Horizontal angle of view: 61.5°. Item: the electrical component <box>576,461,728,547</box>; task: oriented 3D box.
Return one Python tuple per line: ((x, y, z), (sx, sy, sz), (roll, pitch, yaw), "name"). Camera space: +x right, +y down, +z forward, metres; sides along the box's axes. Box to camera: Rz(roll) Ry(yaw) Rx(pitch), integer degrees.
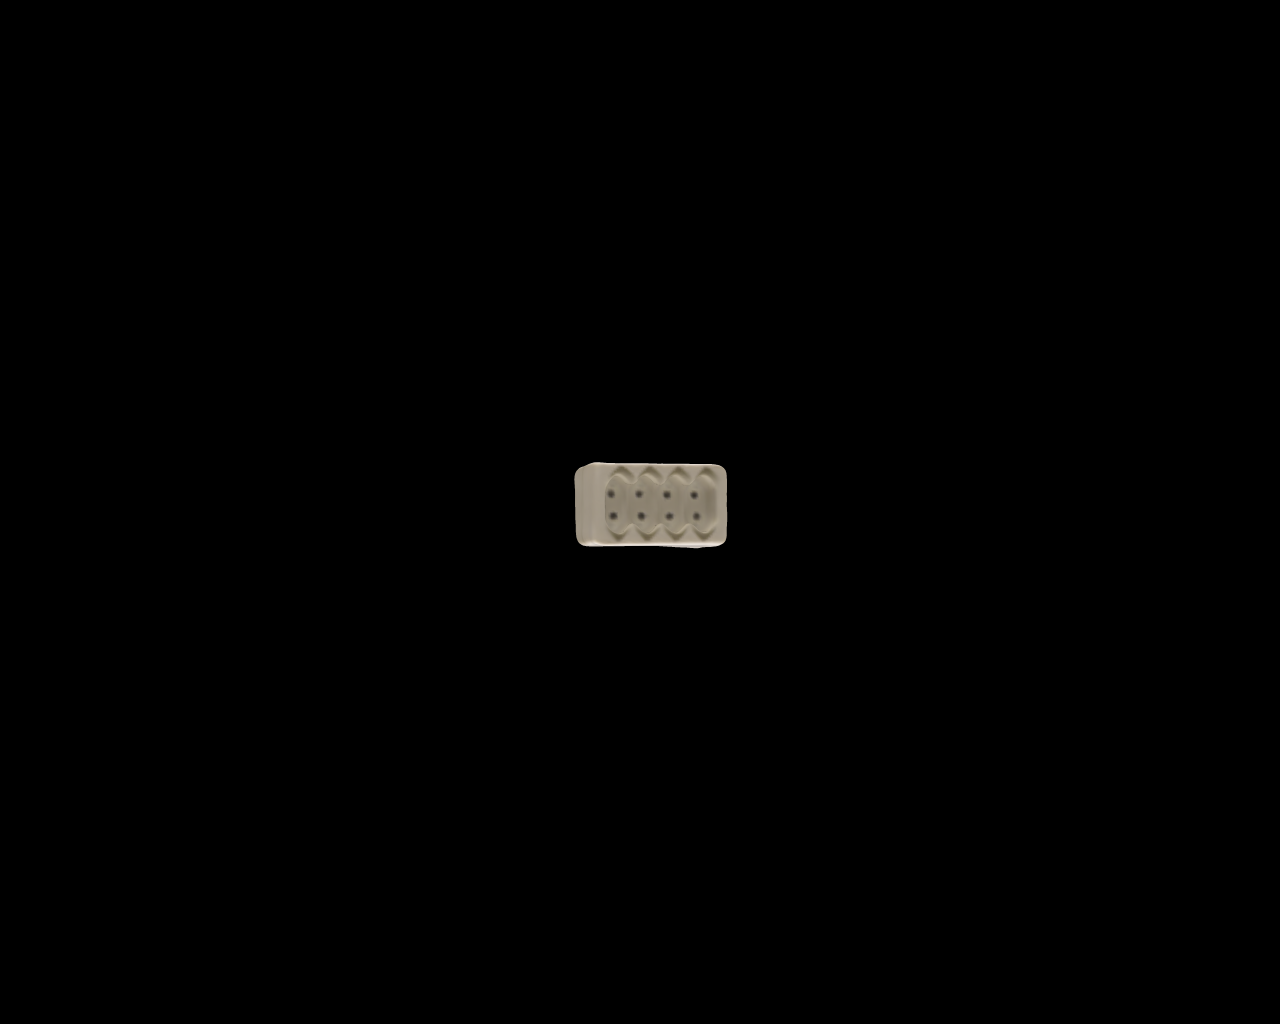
((0.001, -0.003, 0.650), (0.083, 0.047, 0.075), (1, -3, -20), "electrical component")
